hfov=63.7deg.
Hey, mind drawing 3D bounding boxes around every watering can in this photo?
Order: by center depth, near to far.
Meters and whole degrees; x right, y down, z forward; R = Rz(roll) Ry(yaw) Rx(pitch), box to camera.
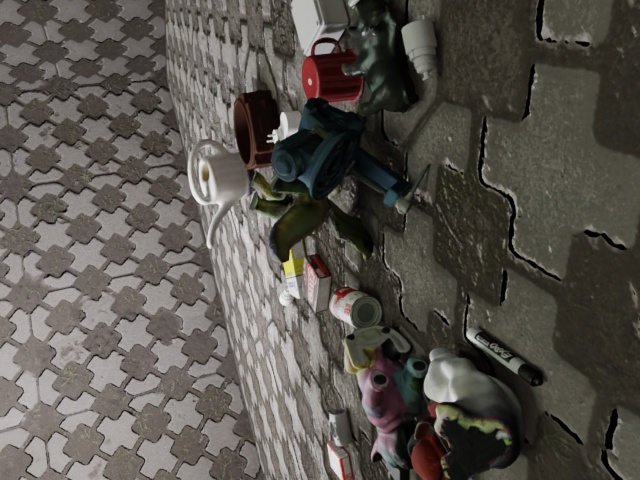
[{"bbox_3d":[-0.316,-0.161,1.686,0.226,0.346,0.104,-14,7,-38],"label":"watering can"}]

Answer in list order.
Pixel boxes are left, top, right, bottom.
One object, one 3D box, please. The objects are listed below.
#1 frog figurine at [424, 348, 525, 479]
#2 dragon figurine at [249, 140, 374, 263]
[{"bbox_3d":[0.196,0.208,0.664,0.121,0.136,0.162,-27,13,23],"label":"frog figurine"},{"bbox_3d":[0.003,-0.045,0.890,0.241,0.120,0.420,25,29,-24],"label":"dragon figurine"}]
